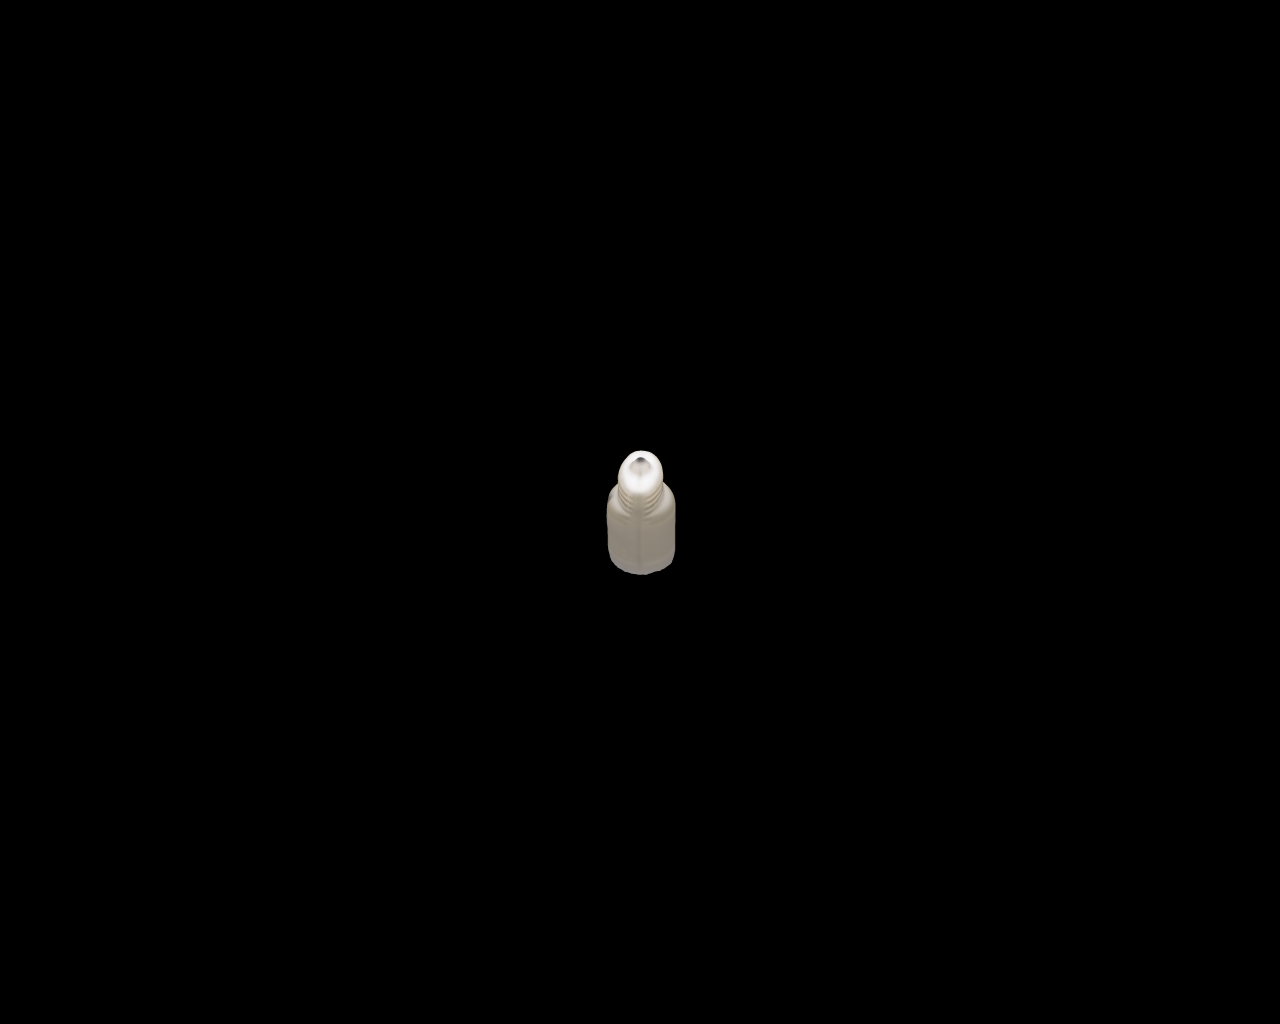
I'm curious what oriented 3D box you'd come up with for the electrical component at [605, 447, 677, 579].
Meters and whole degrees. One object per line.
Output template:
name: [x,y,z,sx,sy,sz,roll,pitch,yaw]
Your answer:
electrical component: [0.001,-0.003,0.650,0.043,0.080,0.043,0,43,0]
